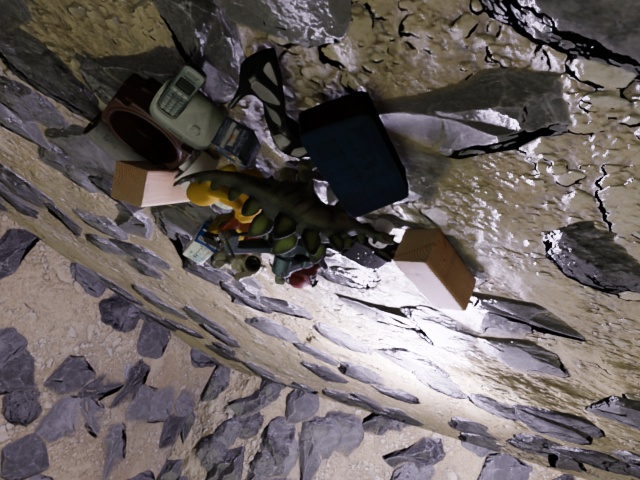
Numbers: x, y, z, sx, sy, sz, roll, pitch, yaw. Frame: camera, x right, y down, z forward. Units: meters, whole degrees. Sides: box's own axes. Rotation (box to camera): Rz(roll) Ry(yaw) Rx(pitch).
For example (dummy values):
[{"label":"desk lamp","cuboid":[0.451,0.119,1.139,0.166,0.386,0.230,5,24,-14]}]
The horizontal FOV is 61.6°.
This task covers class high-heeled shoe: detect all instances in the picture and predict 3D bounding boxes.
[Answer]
[{"label":"high-heeled shoe","cuboid":[-0.053,-0.244,0.986,0.248,0.086,0.145,24,130,-38]}]

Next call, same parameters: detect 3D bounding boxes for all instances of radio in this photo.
[{"label":"radio","cuboid":[0.067,-0.148,0.966,0.131,0.073,0.229,-19,138,19]}]

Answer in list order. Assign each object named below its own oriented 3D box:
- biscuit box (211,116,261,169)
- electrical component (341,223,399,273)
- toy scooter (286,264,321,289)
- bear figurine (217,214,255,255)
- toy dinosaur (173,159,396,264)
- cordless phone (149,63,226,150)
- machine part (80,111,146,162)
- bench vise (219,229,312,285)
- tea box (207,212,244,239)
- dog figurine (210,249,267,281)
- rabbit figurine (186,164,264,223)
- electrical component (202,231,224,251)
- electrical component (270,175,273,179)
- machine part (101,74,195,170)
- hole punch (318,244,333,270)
[{"label":"biscuit box","cuboid":[-0.165,-0.190,1.080,0.059,0.062,0.202,28,180,-2]},{"label":"electrical component","cuboid":[0.111,0.017,1.311,0.134,0.058,0.115,28,153,-5]},{"label":"toy scooter","cuboid":[-0.049,0.089,1.584,0.135,0.075,0.183,13,147,24]},{"label":"bear figurine","cuboid":[-0.159,-0.023,1.371,0.120,0.132,0.196,40,172,-32]},{"label":"toy dinosaur","cuboid":[-0.055,-0.069,1.111,0.471,0.198,0.105,22,153,-11]},{"label":"cordless phone","cuboid":[-0.241,-0.271,1.065,0.146,0.089,0.184,36,149,-21]},{"label":"machine part","cuboid":[-0.516,-0.241,1.380,0.079,0.079,0.243,0,144,43]},{"label":"bench vise","cuboid":[-0.120,0.006,1.217,0.129,0.240,0.223,51,131,39]},{"label":"tea box","cuboid":[-0.239,-0.027,1.543,0.098,0.068,0.170,41,150,-27]},{"label":"dog figurine","cuboid":[-0.265,0.068,1.740,0.172,0.121,0.190,34,168,-9]},{"label":"rabbit figurine","cuboid":[-0.214,-0.106,1.216,0.173,0.121,0.162,1,175,-14]},{"label":"electrical component","cuboid":[-0.310,0.000,1.556,0.063,0.021,0.094,26,156,6]},{"label":"electrical component","cuboid":[-0.079,-0.096,1.282,0.119,0.048,0.074,24,155,2]},{"label":"machine part","cuboid":[-0.377,-0.258,1.210,0.201,0.087,0.201,38,154,-24]},{"label":"hole punch","cuboid":[-0.003,-0.004,1.365,0.116,0.092,0.142,38,169,44]}]
